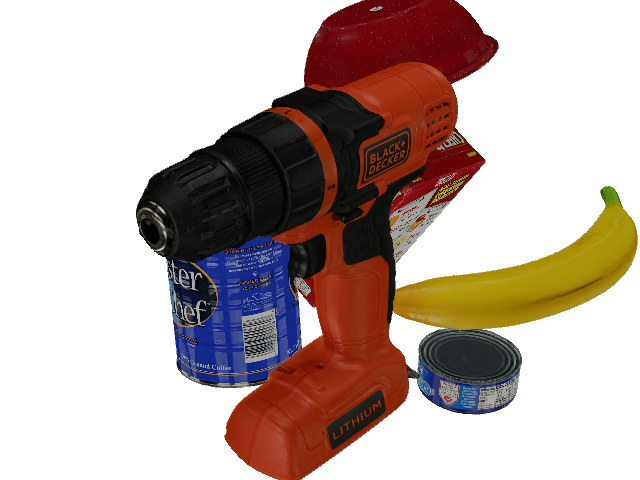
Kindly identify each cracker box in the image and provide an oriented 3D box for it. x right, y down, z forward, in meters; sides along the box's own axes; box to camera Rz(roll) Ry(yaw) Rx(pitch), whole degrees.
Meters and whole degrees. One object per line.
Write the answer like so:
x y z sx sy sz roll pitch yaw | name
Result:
0.071 -0.030 1.246 0.163 0.072 0.214 -22 -24 -49 | cracker box

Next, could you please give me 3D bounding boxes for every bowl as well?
0.052 -0.155 0.826 0.162 0.055 0.162 -16 22 6 | bowl

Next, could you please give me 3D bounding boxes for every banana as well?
0.142 0.022 0.701 0.197 0.037 0.070 -23 35 -24 | banana

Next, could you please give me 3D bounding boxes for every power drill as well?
-0.007 0.021 0.504 0.057 0.188 0.184 29 40 34 | power drill

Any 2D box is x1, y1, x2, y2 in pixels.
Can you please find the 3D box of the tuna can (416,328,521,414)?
0.124 0.108 0.894 0.086 0.034 0.086 2 26 -1 | tuna can

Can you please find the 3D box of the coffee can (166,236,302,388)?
-0.068 0.029 0.831 0.103 0.140 0.103 -3 22 1 | coffee can
